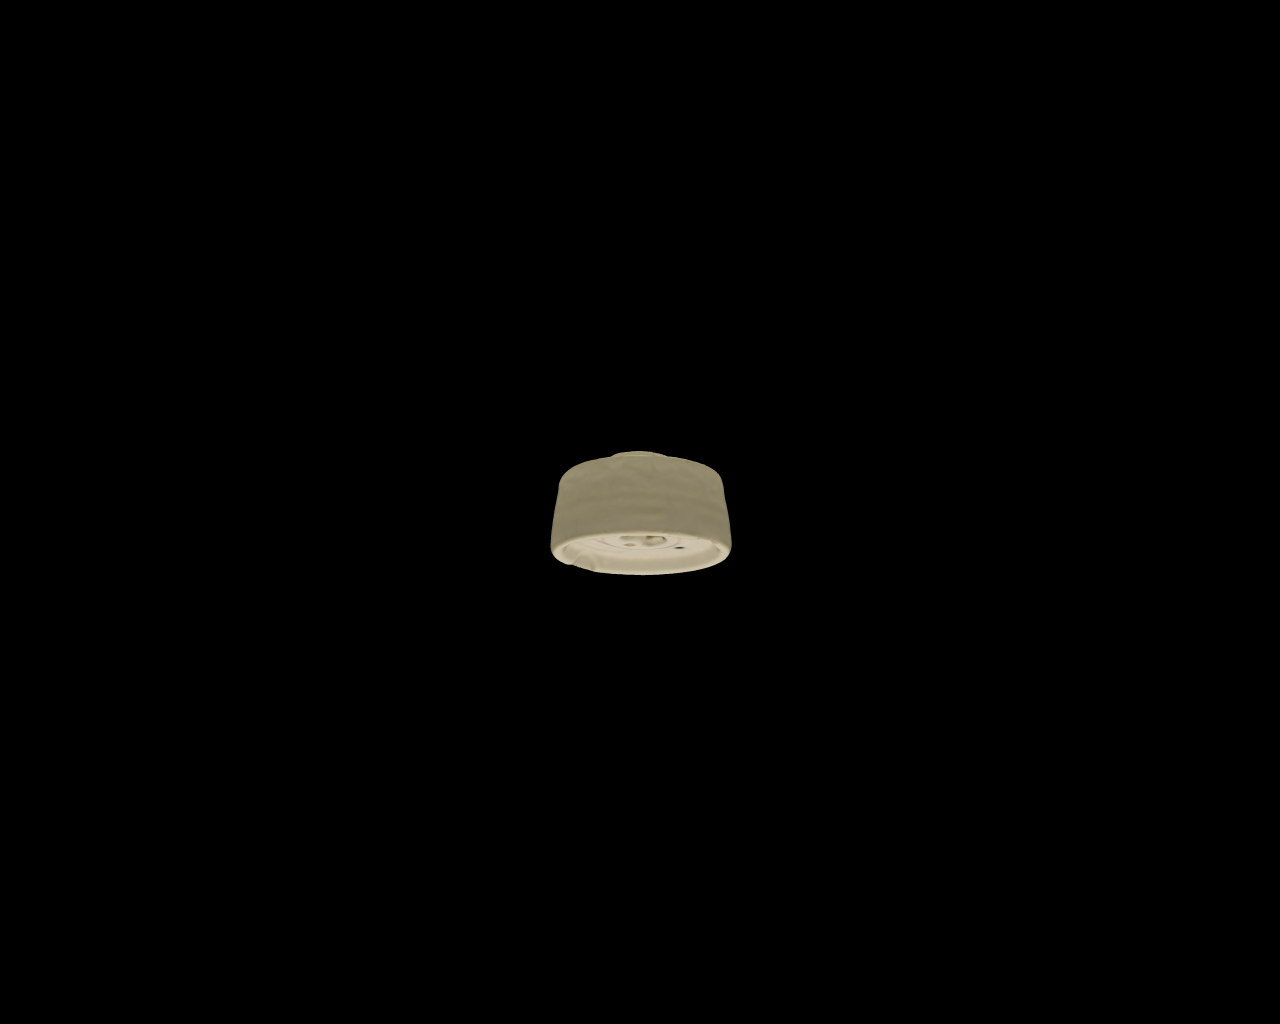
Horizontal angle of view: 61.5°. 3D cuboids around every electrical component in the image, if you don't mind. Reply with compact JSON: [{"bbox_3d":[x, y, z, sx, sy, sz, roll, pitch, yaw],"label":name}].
[{"bbox_3d":[0.001,-0.003,0.650,0.108,0.060,0.108,0,-16,0],"label":"electrical component"}]
